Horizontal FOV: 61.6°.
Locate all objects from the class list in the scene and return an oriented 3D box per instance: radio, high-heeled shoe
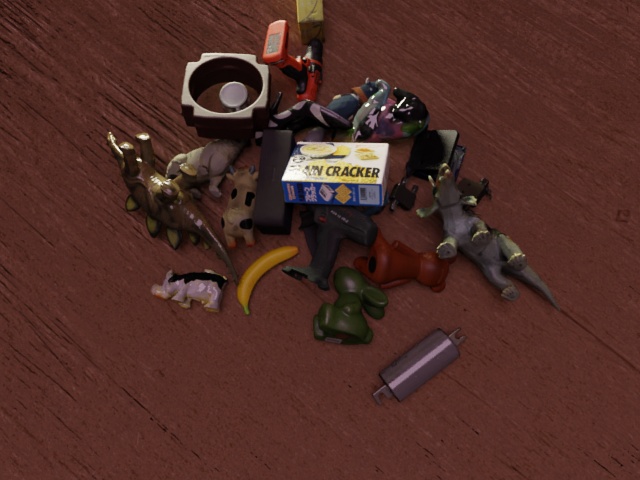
[{"bbox_3d":[-0.100,-0.129,1.256,0.073,0.131,0.229,5,77,5],"label":"radio"},{"bbox_3d":[-0.049,-0.262,1.290,0.249,0.086,0.145,27,99,26],"label":"high-heeled shoe"}]

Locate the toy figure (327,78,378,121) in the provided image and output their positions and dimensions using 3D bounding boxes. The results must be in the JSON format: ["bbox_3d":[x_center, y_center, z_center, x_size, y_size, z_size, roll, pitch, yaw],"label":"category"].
[{"bbox_3d":[0.081,-0.345,1.336,0.154,0.064,0.058,-35,40,-10],"label":"toy figure"}]

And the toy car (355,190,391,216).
[{"bbox_3d":[0.083,-0.101,1.253,0.162,0.103,0.109,-29,75,-6],"label":"toy car"}]

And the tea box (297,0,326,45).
[{"bbox_3d":[-0.025,-0.606,1.387,0.068,0.098,0.169,-5,74,2],"label":"tea box"}]

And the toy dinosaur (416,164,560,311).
[{"bbox_3d":[0.361,0.006,1.187,0.404,0.192,0.131,39,118,-19],"label":"toy dinosaur"}]

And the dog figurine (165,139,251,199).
[{"bbox_3d":[-0.275,-0.208,1.318,0.173,0.121,0.190,11,55,17],"label":"dog figurine"}]

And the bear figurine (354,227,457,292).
[{"bbox_3d":[0.195,0.047,1.214,0.196,0.132,0.120,1,118,-23],"label":"bear figurine"}]

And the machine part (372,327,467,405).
[{"bbox_3d":[0.215,0.270,1.165,0.243,0.079,0.079,-35,77,-4],"label":"machine part"}]

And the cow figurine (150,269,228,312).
[{"bbox_3d":[-0.303,0.107,1.243,0.167,0.068,0.098,12,72,3],"label":"cow figurine"}]

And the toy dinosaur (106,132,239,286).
[{"bbox_3d":[-0.342,-0.085,1.227,0.472,0.198,0.105,42,49,15],"label":"toy dinosaur"}]

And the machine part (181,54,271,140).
[{"bbox_3d":[-0.217,-0.336,1.264,0.202,0.087,0.201,0,62,-1],"label":"machine part"}]

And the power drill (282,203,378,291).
[{"bbox_3d":[-0.002,-0.004,1.183,0.232,0.086,0.207,23,74,25],"label":"power drill"}]

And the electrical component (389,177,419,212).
[{"bbox_3d":[0.198,-0.100,1.272,0.063,0.021,0.094,35,69,-21],"label":"electrical component"}]

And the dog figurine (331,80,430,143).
[{"bbox_3d":[0.131,-0.254,1.282,0.192,0.108,0.219,35,85,29],"label":"dog figurine"}]

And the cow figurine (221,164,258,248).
[{"bbox_3d":[-0.180,-0.090,1.248,0.086,0.127,0.195,1,46,10],"label":"cow figurine"}]

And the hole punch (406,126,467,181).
[{"bbox_3d":[0.280,-0.196,1.282,0.116,0.092,0.142,11,78,38],"label":"hole punch"}]

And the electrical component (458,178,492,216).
[{"bbox_3d":[0.357,-0.102,1.268,0.078,0.045,0.102,26,75,38],"label":"electrical component"}]

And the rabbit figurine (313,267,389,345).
[{"bbox_3d":[0.070,0.137,1.191,0.159,0.121,0.170,8,62,2],"label":"rabbit figurine"}]

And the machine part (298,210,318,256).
[{"bbox_3d":[-0.007,-0.011,1.259,0.084,0.039,0.139,-16,81,30],"label":"machine part"}]
